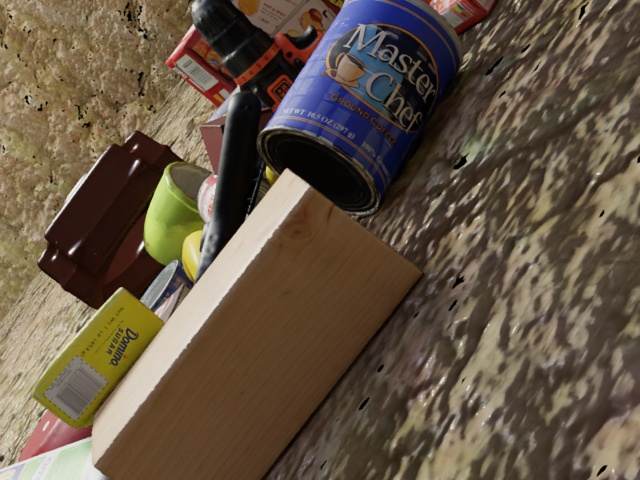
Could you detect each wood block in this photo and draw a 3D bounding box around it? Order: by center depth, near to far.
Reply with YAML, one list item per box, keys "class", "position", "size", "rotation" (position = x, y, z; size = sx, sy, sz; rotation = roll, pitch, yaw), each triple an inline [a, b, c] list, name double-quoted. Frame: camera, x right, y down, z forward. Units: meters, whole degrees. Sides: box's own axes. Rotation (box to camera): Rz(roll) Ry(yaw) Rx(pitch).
- class: "wood block"
  position: [-0.043, 0.067, 0.662]
  size: [0.206, 0.090, 0.090]
  rotation: [-52, 15, 2]

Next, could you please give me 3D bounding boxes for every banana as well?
- class: "banana"
  position: [-0.109, 0.024, 0.998]
  size: [0.198, 0.037, 0.069]
  rotation: [-144, 54, -76]

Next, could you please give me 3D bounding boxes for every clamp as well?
- class: "clamp"
  position: [-0.073, -0.006, 0.831]
  size: [0.164, 0.036, 0.210]
  rotation: [94, -173, -74]

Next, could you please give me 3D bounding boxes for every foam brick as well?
- class: "foam brick"
  position: [-0.071, -0.089, 0.976]
  size: [0.053, 0.051, 0.078]
  rotation: [-22, 13, -17]

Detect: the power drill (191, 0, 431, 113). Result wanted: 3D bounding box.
- class: "power drill"
  position: [0.001, -0.197, 0.976]
  size: [0.187, 0.184, 0.057]
  rotation: [-42, 17, 4]

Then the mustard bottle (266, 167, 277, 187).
- class: "mustard bottle"
  position: [0.029, -0.117, 0.910]
  size: [0.191, 0.058, 0.096]
  rotation: [-55, -7, -14]

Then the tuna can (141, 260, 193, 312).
- class: "tuna can"
  position: [-0.160, 0.063, 1.115]
  size: [0.086, 0.033, 0.086]
  rotation: [-48, 16, 18]

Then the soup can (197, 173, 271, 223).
- class: "soup can"
  position: [-0.077, -0.031, 1.015]
  size: [0.068, 0.068, 0.102]
  rotation: [-53, 16, -2]

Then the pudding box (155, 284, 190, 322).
- class: "pudding box"
  position: [-0.152, 0.105, 0.990]
  size: [0.090, 0.039, 0.113]
  rotation: [-45, 17, 26]

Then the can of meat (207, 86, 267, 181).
- class: "can of meat"
  position: [-0.055, -0.109, 1.062]
  size: [0.057, 0.102, 0.084]
  rotation: [-46, 5, -41]

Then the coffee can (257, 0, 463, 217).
- class: "coffee can"
  position: [0.031, -0.103, 0.796]
  size: [0.140, 0.102, 0.103]
  rotation: [-59, 16, -21]

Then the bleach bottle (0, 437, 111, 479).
- class: "bleach bottle"
  position: [-0.233, 0.210, 0.763]
  size: [0.251, 0.068, 0.102]
  rotation: [-20, 28, 19]

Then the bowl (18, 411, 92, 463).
- class: "bowl"
  position: [-0.240, 0.191, 1.025]
  size: [0.162, 0.055, 0.162]
  rotation: [-48, 16, 18]

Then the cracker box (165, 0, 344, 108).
- class: "cracker box"
  position: [-0.045, -0.228, 1.178]
  size: [0.213, 0.164, 0.072]
  rotation: [-59, 19, -22]

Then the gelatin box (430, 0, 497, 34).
- class: "gelatin box"
  position: [0.128, -0.216, 0.897]
  size: [0.089, 0.030, 0.073]
  rotation: [-60, 17, -23]

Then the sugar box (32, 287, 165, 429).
- class: "sugar box"
  position: [-0.156, 0.091, 0.782]
  size: [0.093, 0.048, 0.176]
  rotation: [-50, -2, -11]
